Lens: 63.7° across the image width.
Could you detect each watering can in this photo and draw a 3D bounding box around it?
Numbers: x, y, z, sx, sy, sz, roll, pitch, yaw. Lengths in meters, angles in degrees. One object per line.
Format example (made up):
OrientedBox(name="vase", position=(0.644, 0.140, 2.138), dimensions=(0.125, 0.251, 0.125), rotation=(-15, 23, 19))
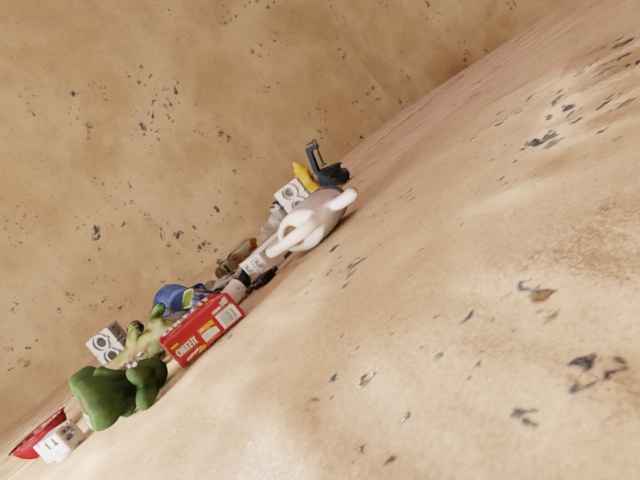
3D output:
OrientedBox(name="watering can", position=(0.004, -0.062, 1.229), dimensions=(0.342, 0.103, 0.228), rotation=(-34, 8, 38))

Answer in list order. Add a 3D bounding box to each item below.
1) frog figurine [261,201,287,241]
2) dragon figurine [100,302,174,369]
OrientedBox(name="frog figurine", position=(-0.173, -0.062, 2.092), dimensions=(0.122, 0.162, 0.136), rotation=(22, -21, -31))
OrientedBox(name="dragon figurine", position=(-0.445, 0.286, 1.301), dimensions=(0.409, 0.121, 0.245), rotation=(-38, 16, 4))
